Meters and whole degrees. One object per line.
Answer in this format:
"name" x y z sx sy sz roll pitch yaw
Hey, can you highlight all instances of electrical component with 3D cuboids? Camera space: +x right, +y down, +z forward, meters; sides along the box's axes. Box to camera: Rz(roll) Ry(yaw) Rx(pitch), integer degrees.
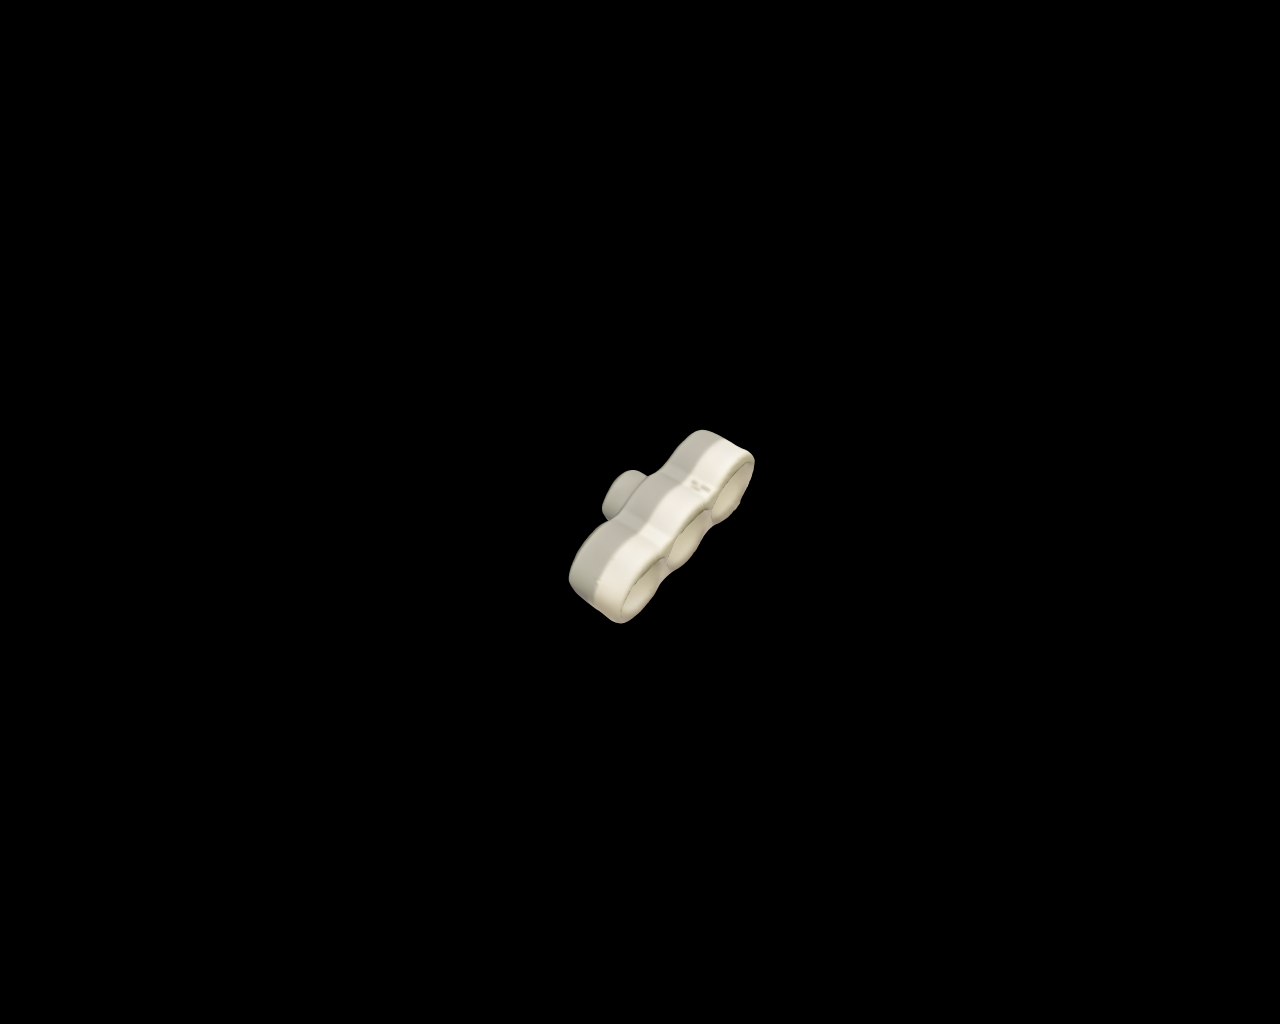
"electrical component" 0.001 -0.003 0.650 0.074 0.138 0.052 33 -28 20
